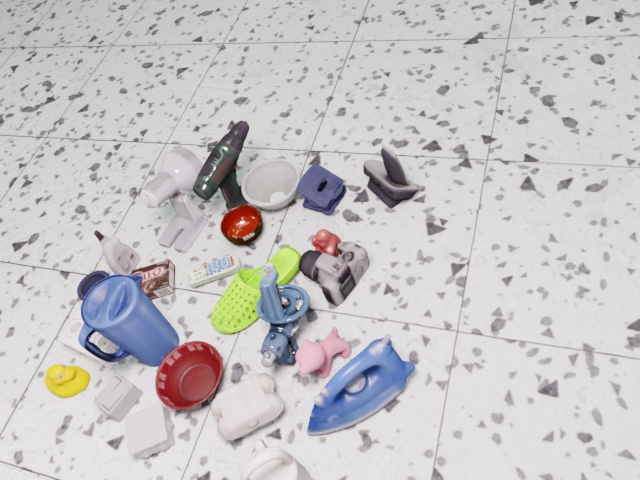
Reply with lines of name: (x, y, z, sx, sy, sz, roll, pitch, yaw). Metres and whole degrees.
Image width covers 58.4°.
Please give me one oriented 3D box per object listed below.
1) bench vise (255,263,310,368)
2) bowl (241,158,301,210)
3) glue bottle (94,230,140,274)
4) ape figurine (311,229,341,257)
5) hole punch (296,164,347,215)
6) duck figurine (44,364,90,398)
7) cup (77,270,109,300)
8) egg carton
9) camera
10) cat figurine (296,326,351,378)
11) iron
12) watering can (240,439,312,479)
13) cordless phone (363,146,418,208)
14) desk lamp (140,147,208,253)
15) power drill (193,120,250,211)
bench vise: (-0.083, 0.162, 1.240, 0.121, 0.220, 0.207, -12, 53, 8)
bowl: (-0.125, -0.139, 1.561, 0.167, 0.075, 0.167, -8, 53, 11)
glue bottle: (-0.539, 0.027, 1.498, 0.037, 0.173, 0.078, 15, 61, 26)
ape figurine: (0.013, 0.005, 1.406, 0.076, 0.092, 0.077, -26, 52, -3)
hole punch: (0.006, -0.136, 1.510, 0.100, 0.091, 0.109, 19, 63, 27)
duck figurine: (-0.614, 0.325, 1.361, 0.104, 0.086, 0.077, -6, 54, 12)
cup: (-0.546, 0.136, 1.471, 0.117, 0.095, 0.091, -8, 53, 11)
egg carton: (-0.154, 0.355, 1.216, 0.150, 0.069, 0.107, -28, 52, -5)
camera: (0.025, 0.058, 1.359, 0.136, 0.101, 0.143, 26, 66, 30)
cat figurine: (-0.001, 0.238, 1.226, 0.128, 0.118, 0.067, -44, 55, -16)
iron: (0.063, 0.290, 1.154, 0.258, 0.142, 0.118, -37, 54, -11)
watering can: (-0.079, 0.441, 1.053, 0.172, 0.194, 0.101, 27, 66, 31)
cordless phone: (0.167, -0.185, 1.439, 0.094, 0.185, 0.147, -38, 54, -12)
desk lamp: (-0.380, -0.111, 1.526, 0.117, 0.214, 0.203, 14, 60, 25)
power drill: (-0.236, -0.177, 1.535, 0.075, 0.209, 0.230, 22, 64, 28)
